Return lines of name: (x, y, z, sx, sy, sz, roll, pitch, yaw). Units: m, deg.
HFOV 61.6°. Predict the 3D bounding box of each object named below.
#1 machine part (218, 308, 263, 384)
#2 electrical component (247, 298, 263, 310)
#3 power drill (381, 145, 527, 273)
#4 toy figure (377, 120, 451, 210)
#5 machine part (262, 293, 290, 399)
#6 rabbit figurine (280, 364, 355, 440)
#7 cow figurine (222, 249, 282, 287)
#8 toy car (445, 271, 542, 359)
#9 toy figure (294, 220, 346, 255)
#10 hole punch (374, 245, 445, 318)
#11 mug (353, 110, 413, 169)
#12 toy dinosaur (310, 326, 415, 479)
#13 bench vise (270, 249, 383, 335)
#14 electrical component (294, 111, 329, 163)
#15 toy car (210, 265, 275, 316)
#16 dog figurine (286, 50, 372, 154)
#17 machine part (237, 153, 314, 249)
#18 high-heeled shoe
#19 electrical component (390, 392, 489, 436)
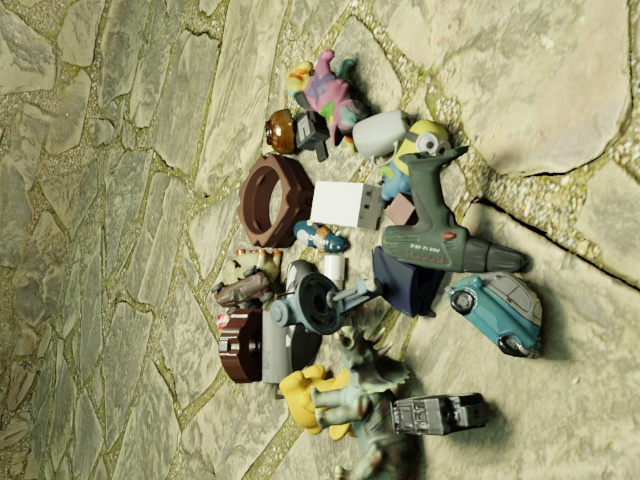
machine part: (-0.167, 0.248, 1.264, 0.056, 0.179, 0.179, -5, 79, 26)
electrical component: (-0.178, 0.198, 1.385, 0.102, 0.045, 0.078, -60, 43, 24)
power drill: (0.211, -0.048, 0.873, 0.232, 0.086, 0.207, -1, 108, 28)
toy figure: (0.168, -0.138, 0.998, 0.180, 0.082, 0.089, -58, 48, 30)
machine part: (-0.097, 0.246, 1.255, 0.079, 0.079, 0.243, -11, 75, 49)
rabbit figurine: (0.025, 0.316, 1.076, 0.173, 0.121, 0.162, -29, 63, 23)
cow figurine: (-0.183, 0.086, 1.385, 0.195, 0.085, 0.127, -4, 80, 45)
toy car: (0.277, 0.101, 0.815, 0.162, 0.109, 0.103, 43, 100, 35)
toy figure: (-0.001, -0.003, 1.198, 0.058, 0.064, 0.155, -46, 37, -14)
hole punch: (0.150, 0.073, 0.982, 0.142, 0.092, 0.115, 33, 113, 44)
mug: (0.130, -0.201, 1.055, 0.107, 0.080, 0.109, -23, 62, 37)
toy dinosaur: (0.102, 0.347, 0.962, 0.131, 0.192, 0.404, 85, 165, -84)
bench vise: (0.034, 0.118, 1.016, 0.241, 0.223, 0.129, -29, 59, 40)
electrical component: (-0.018, -0.241, 1.264, 0.075, 0.047, 0.119, -30, 61, 45)
toy car: (-0.197, 0.129, 1.321, 0.202, 0.053, 0.089, -24, 105, 37)
dog figurine: (0.020, -0.289, 1.175, 0.192, 0.108, 0.219, -17, 74, 33)
machine part: (-0.111, -0.093, 1.322, 0.201, 0.087, 0.202, -54, 49, 30)
high-heeled shoe: (-0.059, 0.170, 1.225, 0.145, 0.086, 0.248, 26, 100, 53)
electrical component: (0.198, 0.279, 0.867, 0.134, 0.115, 0.058, -22, 69, 48)
